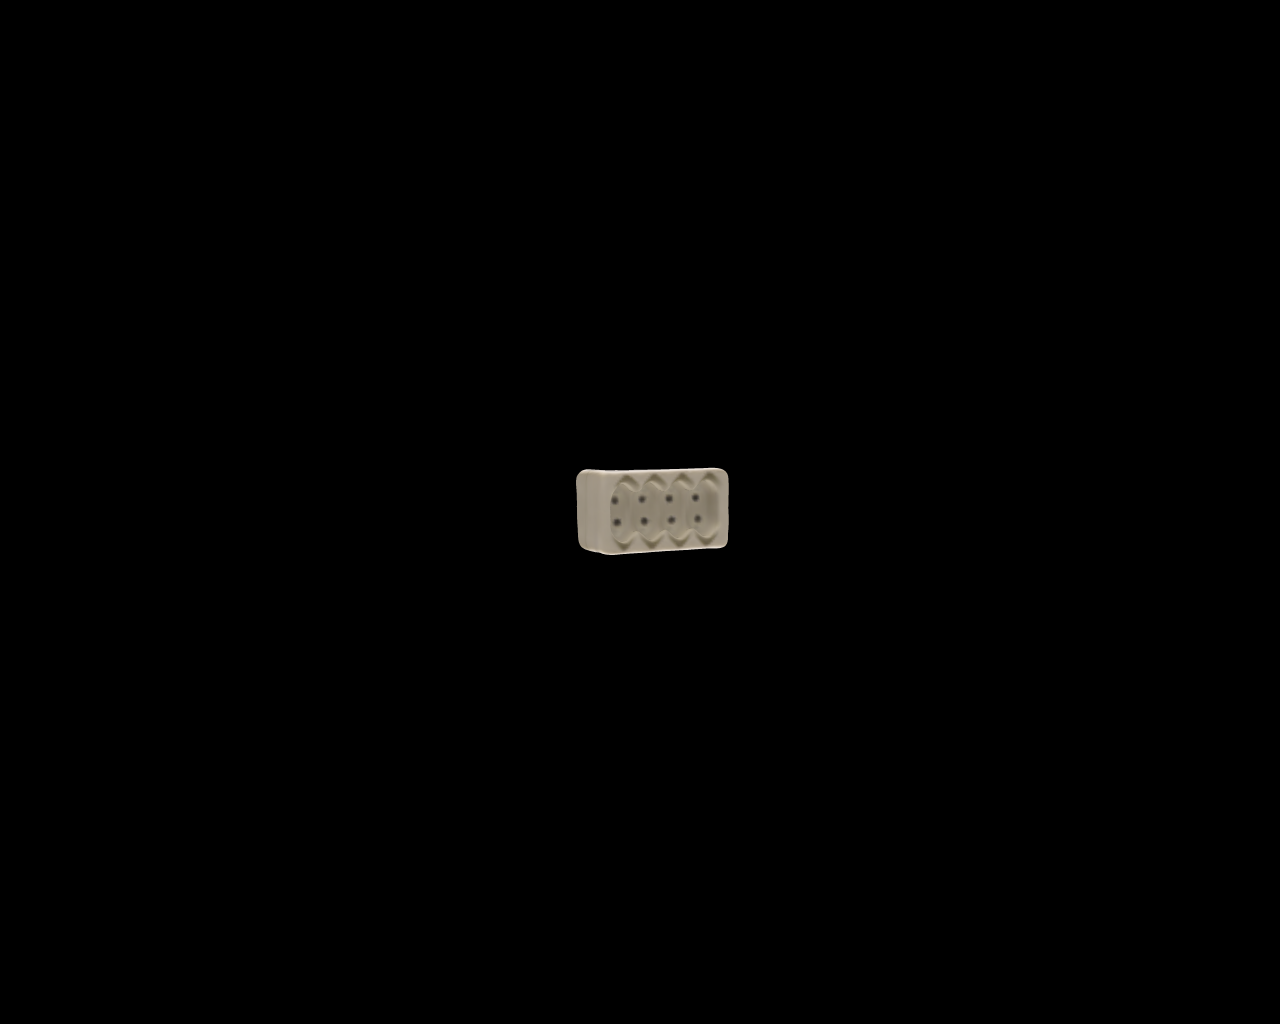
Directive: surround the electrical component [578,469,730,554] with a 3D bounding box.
[{"bbox_3d":[0.001,-0.003,0.650,0.083,0.047,0.075,-2,4,-23],"label":"electrical component"}]
